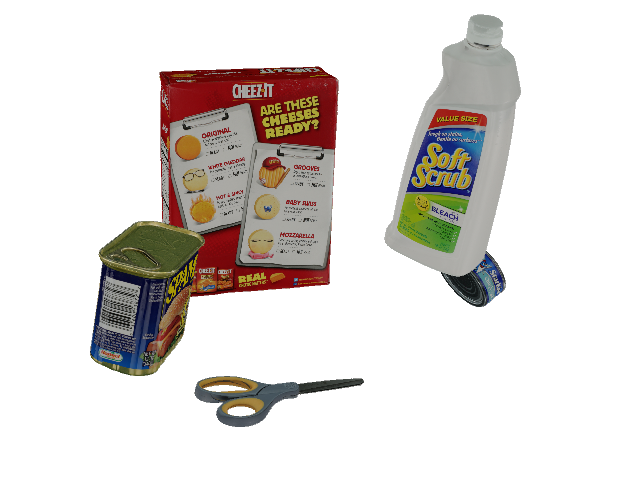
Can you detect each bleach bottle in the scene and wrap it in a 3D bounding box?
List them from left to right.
[{"bbox_3d":[0.126,-0.091,0.994,0.103,0.251,0.068,26,41,25],"label":"bleach bottle"}]

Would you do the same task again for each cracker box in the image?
[{"bbox_3d":[-0.072,-0.058,1.044,0.164,0.214,0.072,-4,21,-16],"label":"cracker box"}]

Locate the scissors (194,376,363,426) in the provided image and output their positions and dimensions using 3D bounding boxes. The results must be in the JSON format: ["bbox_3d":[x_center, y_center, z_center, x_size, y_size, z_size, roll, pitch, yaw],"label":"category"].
[{"bbox_3d":[-0.038,0.177,1.189,0.201,0.016,0.096,3,24,-13],"label":"scissors"}]

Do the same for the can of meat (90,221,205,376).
[{"bbox_3d":[-0.129,0.042,0.790,0.057,0.084,0.102,15,19,6],"label":"can of meat"}]

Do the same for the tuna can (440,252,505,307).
[{"bbox_3d":[0.181,0.038,1.289,0.033,0.086,0.086,-38,13,-17],"label":"tuna can"}]
